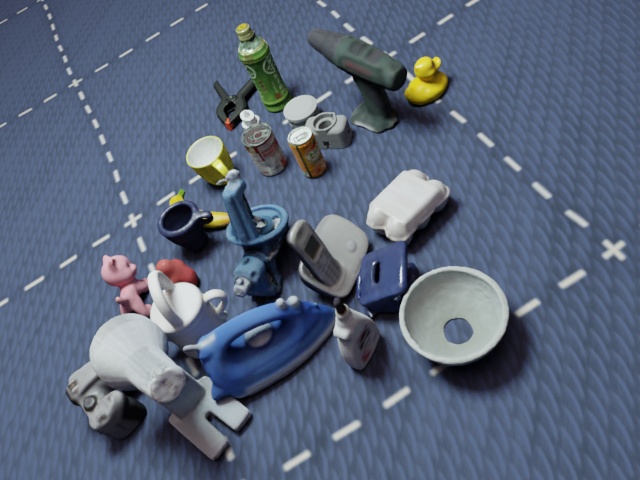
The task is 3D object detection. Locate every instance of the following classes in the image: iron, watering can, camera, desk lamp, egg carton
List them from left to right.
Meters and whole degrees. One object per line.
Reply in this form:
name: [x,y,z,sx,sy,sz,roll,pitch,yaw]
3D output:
camera: [-0.365,0.253,1.018,0.137,0.101,0.142,-45,53,-13]
desk lamp: [-0.242,0.227,0.916,0.202,0.214,0.118,25,68,34]
watering can: [-0.251,0.130,1.003,0.173,0.194,0.100,-42,52,-11]
iron: [-0.095,0.154,0.958,0.258,0.142,0.118,-30,51,-1]
egg carton: [0.162,-0.062,1.060,0.150,0.070,0.107,-45,53,-13]

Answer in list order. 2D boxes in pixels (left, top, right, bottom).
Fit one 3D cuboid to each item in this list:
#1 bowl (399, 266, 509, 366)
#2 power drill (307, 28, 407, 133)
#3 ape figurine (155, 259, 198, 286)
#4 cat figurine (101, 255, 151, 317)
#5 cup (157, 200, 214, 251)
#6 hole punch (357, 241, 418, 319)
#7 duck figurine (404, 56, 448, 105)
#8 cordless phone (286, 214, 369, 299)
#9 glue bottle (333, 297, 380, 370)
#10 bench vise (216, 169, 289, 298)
bowl: [0.212,0.129,0.899,0.167,0.075,0.167,-10,53,14]
power drill: [0.086,-0.331,1.193,0.228,0.209,0.076,27,69,34]
ape figurine: [-0.289,0.068,1.128,0.076,0.092,0.078,6,58,25]
cat figurine: [-0.393,0.085,1.139,0.067,0.118,0.127,-23,51,4]
cup: [-0.261,-0.023,1.181,0.117,0.095,0.091,-10,53,14]
hole punch: [0.110,0.066,0.974,0.101,0.091,0.108,-7,54,17]
duck figurine: [0.224,-0.350,1.233,0.104,0.086,0.077,-37,51,-7]
cordless phone: [0.009,0.004,0.998,0.093,0.185,0.148,8,59,26]
glue bottle: [0.049,0.137,0.894,0.037,0.173,0.078,13,61,28]
bench vise: [-0.118,-0.010,1.034,0.121,0.220,0.207,-17,52,10]
